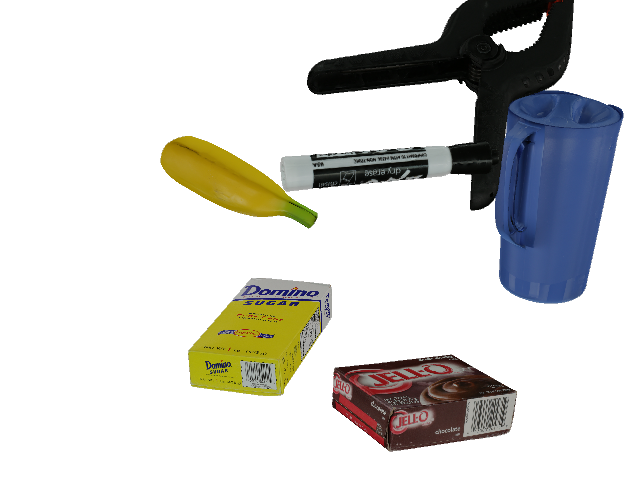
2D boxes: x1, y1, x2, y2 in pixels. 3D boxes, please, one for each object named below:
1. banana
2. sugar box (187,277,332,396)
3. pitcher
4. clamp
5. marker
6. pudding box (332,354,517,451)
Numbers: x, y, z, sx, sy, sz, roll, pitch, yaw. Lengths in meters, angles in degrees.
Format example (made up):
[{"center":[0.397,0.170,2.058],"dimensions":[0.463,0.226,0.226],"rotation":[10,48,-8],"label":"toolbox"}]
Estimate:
[{"center":[-0.081,-0.047,0.790],"dimensions":[0.069,0.037,0.198],"rotation":[41,-8,-36],"label":"banana"},{"center":[-0.055,0.091,1.062],"dimensions":[0.093,0.048,0.176],"rotation":[5,25,15],"label":"sugar box"},{"center":[0.272,-0.048,1.279],"dimensions":[0.149,0.243,0.145],"rotation":[2,26,0],"label":"pitcher"},{"center":[0.119,-0.117,0.764],"dimensions":[0.209,0.165,0.036],"rotation":[-33,-27,-20],"label":"clamp"},{"center":[0.039,-0.041,0.585],"dimensions":[0.121,0.020,0.020],"rotation":[-6,1,-9],"label":"marker"},{"center":[0.078,0.121,0.814],"dimensions":[0.113,0.039,0.090],"rotation":[-1,14,-27],"label":"pudding box"}]
